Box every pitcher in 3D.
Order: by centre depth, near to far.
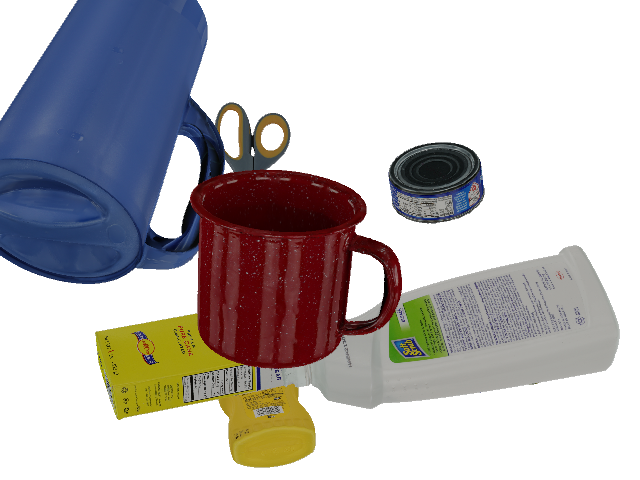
[{"bbox_3d":[-0.156,-0.092,0.814,0.145,0.242,0.149,-6,-43,24],"label":"pitcher"}]

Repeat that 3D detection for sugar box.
[{"bbox_3d":[-0.114,0.108,0.997,0.176,0.048,0.093,-12,33,-16],"label":"sugar box"}]

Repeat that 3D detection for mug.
[{"bbox_3d":[-0.013,0.018,0.572,0.117,0.081,0.093,11,24,14],"label":"mug"}]

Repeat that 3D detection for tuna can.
[{"bbox_3d":[0.105,-0.054,0.975,0.086,0.034,0.086,-8,36,6],"label":"tuna can"}]

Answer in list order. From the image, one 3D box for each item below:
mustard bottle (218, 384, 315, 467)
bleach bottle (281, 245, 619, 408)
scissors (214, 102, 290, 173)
[{"bbox_3d":[-0.071,0.186,1.260,0.096,0.058,0.192,-8,29,-10],"label":"mustard bottle"},{"bbox_3d":[0.093,0.072,0.820,0.250,0.102,0.068,-8,-43,-7],"label":"bleach bottle"},{"bbox_3d":[-0.069,-0.062,1.215,0.096,0.202,0.016,-11,-7,-13],"label":"scissors"}]
